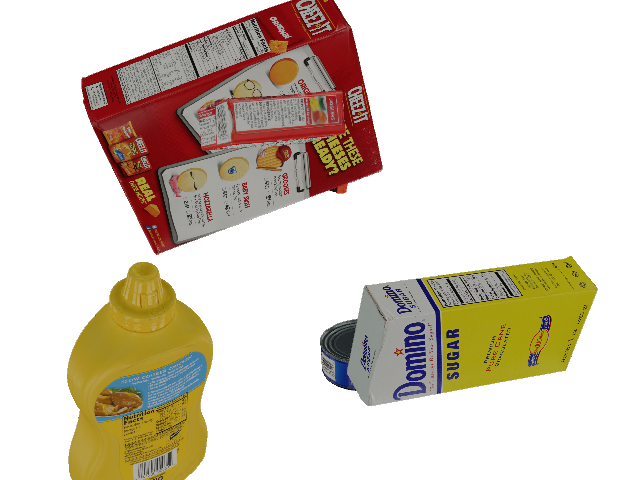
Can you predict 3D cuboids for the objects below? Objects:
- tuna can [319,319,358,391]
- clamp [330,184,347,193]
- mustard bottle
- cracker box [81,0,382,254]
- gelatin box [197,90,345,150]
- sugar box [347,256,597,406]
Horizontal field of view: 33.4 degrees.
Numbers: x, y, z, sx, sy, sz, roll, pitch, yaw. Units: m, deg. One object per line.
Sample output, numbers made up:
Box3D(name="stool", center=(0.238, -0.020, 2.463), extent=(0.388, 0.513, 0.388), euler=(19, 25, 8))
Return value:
Box3D(name="tuna can", center=(0.043, 0.109, 1.016), extent=(0.086, 0.034, 0.086), euler=(-3, 23, 1))
Box3D(name="clamp", center=(-0.034, -0.103, 1.131), extent=(0.120, 0.039, 0.172), euler=(-15, 39, -23))
Box3D(name="mustard bottle", center=(-0.118, 0.091, 0.702), extent=(0.096, 0.192, 0.058), euler=(-17, 46, -28))
Box3D(name="cracker box", center=(-0.069, -0.096, 0.886), extent=(0.213, 0.072, 0.164), euler=(-21, -41, -3))
Box3D(name="gelatin box", center=(-0.033, -0.076, 0.674), extent=(0.073, 0.030, 0.089), euler=(-6, 4, -18))
Box3D(name="sugar box", center=(0.113, 0.068, 0.804), extent=(0.176, 0.093, 0.048), euler=(-9, 42, -21))
